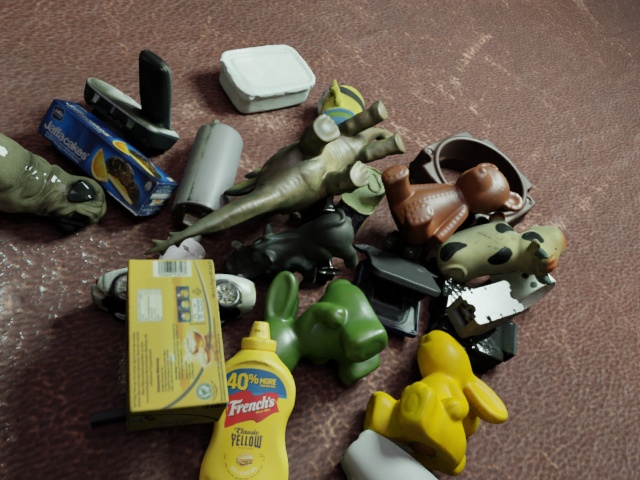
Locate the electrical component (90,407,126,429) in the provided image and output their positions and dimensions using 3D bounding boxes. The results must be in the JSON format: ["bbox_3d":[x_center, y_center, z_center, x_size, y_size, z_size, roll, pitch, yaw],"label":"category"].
[{"bbox_3d":[-0.196,0.176,0.607,0.119,0.074,0.048,-6,58,-21],"label":"electrical component"}]

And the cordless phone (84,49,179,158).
[{"bbox_3d":[-0.277,-0.215,0.784,0.147,0.184,0.089,37,56,6],"label":"cordless phone"}]

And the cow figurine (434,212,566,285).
[{"bbox_3d":[0.279,0.019,0.834,0.195,0.085,0.127,-12,36,12],"label":"cow figurine"}]

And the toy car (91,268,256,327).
[{"bbox_3d":[-0.184,0.072,0.685,0.202,0.073,0.056,7,57,-18],"label":"toy car"}]

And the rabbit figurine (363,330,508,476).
[{"bbox_3d":[0.161,0.201,0.701,0.162,0.122,0.173,28,49,-7],"label":"rabbit figurine"}]

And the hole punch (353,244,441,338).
[{"bbox_3d":[0.106,0.074,0.803,0.142,0.092,0.116,18,19,-6],"label":"hole punch"}]

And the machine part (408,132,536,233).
[{"bbox_3d":[0.273,-0.094,0.979,0.201,0.087,0.201,-24,67,-35],"label":"machine part"}]

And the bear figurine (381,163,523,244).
[{"bbox_3d":[0.208,-0.070,0.828,0.196,0.131,0.120,-23,59,2],"label":"bear figurine"}]

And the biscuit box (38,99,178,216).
[{"bbox_3d":[-0.304,-0.118,0.767,0.203,0.059,0.063,38,13,7],"label":"biscuit box"}]

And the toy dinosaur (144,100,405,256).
[{"bbox_3d":[-0.026,-0.090,0.750,0.471,0.199,0.105,-30,95,-48],"label":"toy dinosaur"}]

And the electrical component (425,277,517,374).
[{"bbox_3d":[0.232,0.133,0.818,0.134,0.058,0.115,22,53,-5],"label":"electrical component"}]

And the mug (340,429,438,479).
[{"bbox_3d":[0.069,0.288,0.634,0.109,0.080,0.107,-36,64,-26],"label":"mug"}]

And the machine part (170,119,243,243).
[{"bbox_3d":[-0.166,-0.094,0.809,0.079,0.079,0.243,14,51,-12],"label":"machine part"}]

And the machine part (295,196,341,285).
[{"bbox_3d":[-0.002,-0.002,0.818,0.039,0.084,0.139,20,58,-45],"label":"machine part"}]

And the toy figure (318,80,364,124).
[{"bbox_3d":[0.038,-0.210,0.973,0.089,0.082,0.180,27,40,-26],"label":"toy figure"}]

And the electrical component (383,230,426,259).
[{"bbox_3d":[0.138,0.006,0.878,0.063,0.021,0.094,25,22,16],"label":"electrical component"}]

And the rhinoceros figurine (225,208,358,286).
[{"bbox_3d":[-0.039,0.018,0.739,0.190,0.112,0.073,-19,67,19],"label":"rhinoceros figurine"}]

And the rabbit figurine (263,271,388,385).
[{"bbox_3d":[-0.019,0.117,0.695,0.170,0.121,0.159,-18,66,-14],"label":"rabbit figurine"}]

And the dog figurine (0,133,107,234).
[{"bbox_3d":[-0.372,-0.087,0.668,0.191,0.172,0.121,3,66,-11],"label":"dog figurine"}]

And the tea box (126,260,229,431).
[{"bbox_3d":[-0.158,0.108,0.579,0.098,0.068,0.170,2,57,-20],"label":"tea box"}]
